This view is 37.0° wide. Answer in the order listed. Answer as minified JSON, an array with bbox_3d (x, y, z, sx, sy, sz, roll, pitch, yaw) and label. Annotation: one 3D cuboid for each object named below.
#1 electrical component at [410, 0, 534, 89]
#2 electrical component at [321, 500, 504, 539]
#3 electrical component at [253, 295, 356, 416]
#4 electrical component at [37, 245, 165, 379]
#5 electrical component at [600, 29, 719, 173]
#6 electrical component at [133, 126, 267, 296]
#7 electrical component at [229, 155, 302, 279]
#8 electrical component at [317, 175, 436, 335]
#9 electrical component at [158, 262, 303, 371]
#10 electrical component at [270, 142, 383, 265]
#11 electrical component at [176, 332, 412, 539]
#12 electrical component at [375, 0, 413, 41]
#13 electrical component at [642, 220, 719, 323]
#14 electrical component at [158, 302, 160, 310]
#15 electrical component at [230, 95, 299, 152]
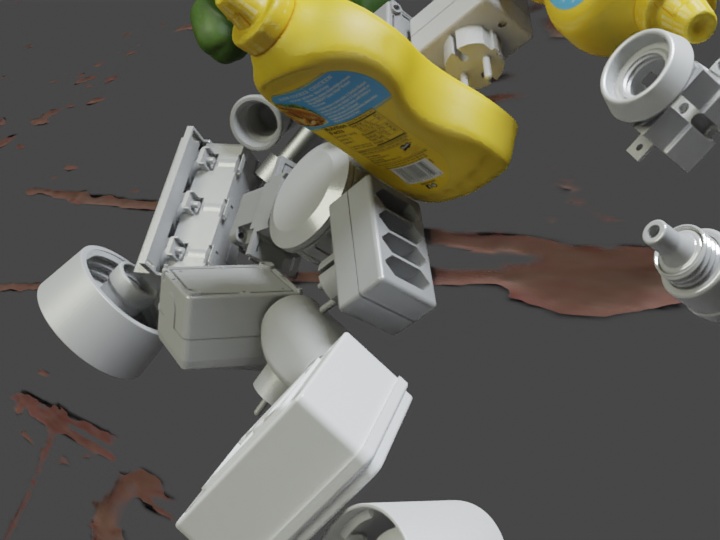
[{"bbox_3d":[0.072,-0.142,0.687,0.066,0.047,0.076,-34,40,34],"label":"electrical component"},{"bbox_3d":[0.020,0.159,0.522,0.099,0.064,0.099,-26,58,50],"label":"electrical component"},{"bbox_3d":[-0.041,0.066,0.677,0.079,0.043,0.077,-54,33,8],"label":"electrical component"},{"bbox_3d":[-0.196,0.028,0.864,0.060,0.108,0.108,-44,35,12],"label":"electrical component"},{"bbox_3d":[0.151,-0.085,0.526,0.066,0.055,0.048,-49,34,16],"label":"electrical component"},{"bbox_3d":[-0.123,-0.040,0.848,0.063,0.078,0.121,5,65,23],"label":"electrical component"},{"bbox_3d":[-0.061,-0.037,0.788,0.064,0.042,0.081,-12,55,51],"label":"electrical component"},{"bbox_3d":[0.000,0.000,0.666,0.076,0.047,0.083,-36,43,32],"label":"electrical component"},{"bbox_3d":[-0.083,0.033,0.728,0.062,0.096,0.061,36,123,58],"label":"electrical component"},{"bbox_3d":[-0.020,-0.042,0.727,0.080,0.051,0.080,-33,41,35],"label":"electrical component"},{"bbox_3d":[-0.033,0.100,0.583,0.108,0.056,0.108,-47,1,19],"label":"electrical component"},{"bbox_3d":[0.021,-0.130,0.732,0.061,0.062,0.096,-32,41,37],"label":"electrical component"},{"bbox_3d":[0.144,-0.003,0.463,0.035,0.061,0.035,-34,40,35],"label":"electrical component"},{"bbox_3d":[-0.118,0.036,0.788,0.048,0.062,0.048,-34,40,34],"label":"electrical component"},{"bbox_3d":[-0.070,-0.123,0.851,0.044,0.044,0.065,-40,3,27],"label":"electrical component"}]
